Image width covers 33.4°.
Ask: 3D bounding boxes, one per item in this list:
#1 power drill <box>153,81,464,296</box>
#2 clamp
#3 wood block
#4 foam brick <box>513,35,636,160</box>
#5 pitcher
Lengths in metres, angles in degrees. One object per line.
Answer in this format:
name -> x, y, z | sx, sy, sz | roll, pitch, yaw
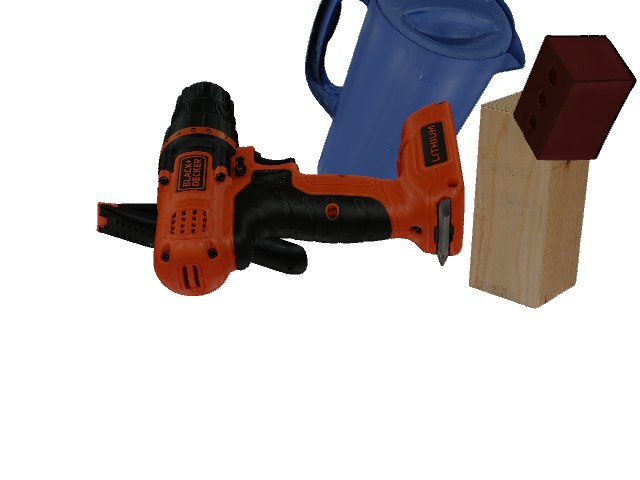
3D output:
power drill -> -0.009, -0.043, 0.667 | 0.187, 0.057, 0.184 | -5, 44, 2
clamp -> -0.096, -0.008, 0.938 | 0.210, 0.036, 0.164 | 5, 13, 0
wood block -> 0.225, -0.045, 1.145 | 0.090, 0.206, 0.090 | 19, 28, 38
foam brick -> 0.181, -0.102, 0.768 | 0.051, 0.053, 0.078 | -5, -41, -18
pitcher -> 0.068, -0.135, 1.012 | 0.144, 0.149, 0.243 | -13, -33, -29
